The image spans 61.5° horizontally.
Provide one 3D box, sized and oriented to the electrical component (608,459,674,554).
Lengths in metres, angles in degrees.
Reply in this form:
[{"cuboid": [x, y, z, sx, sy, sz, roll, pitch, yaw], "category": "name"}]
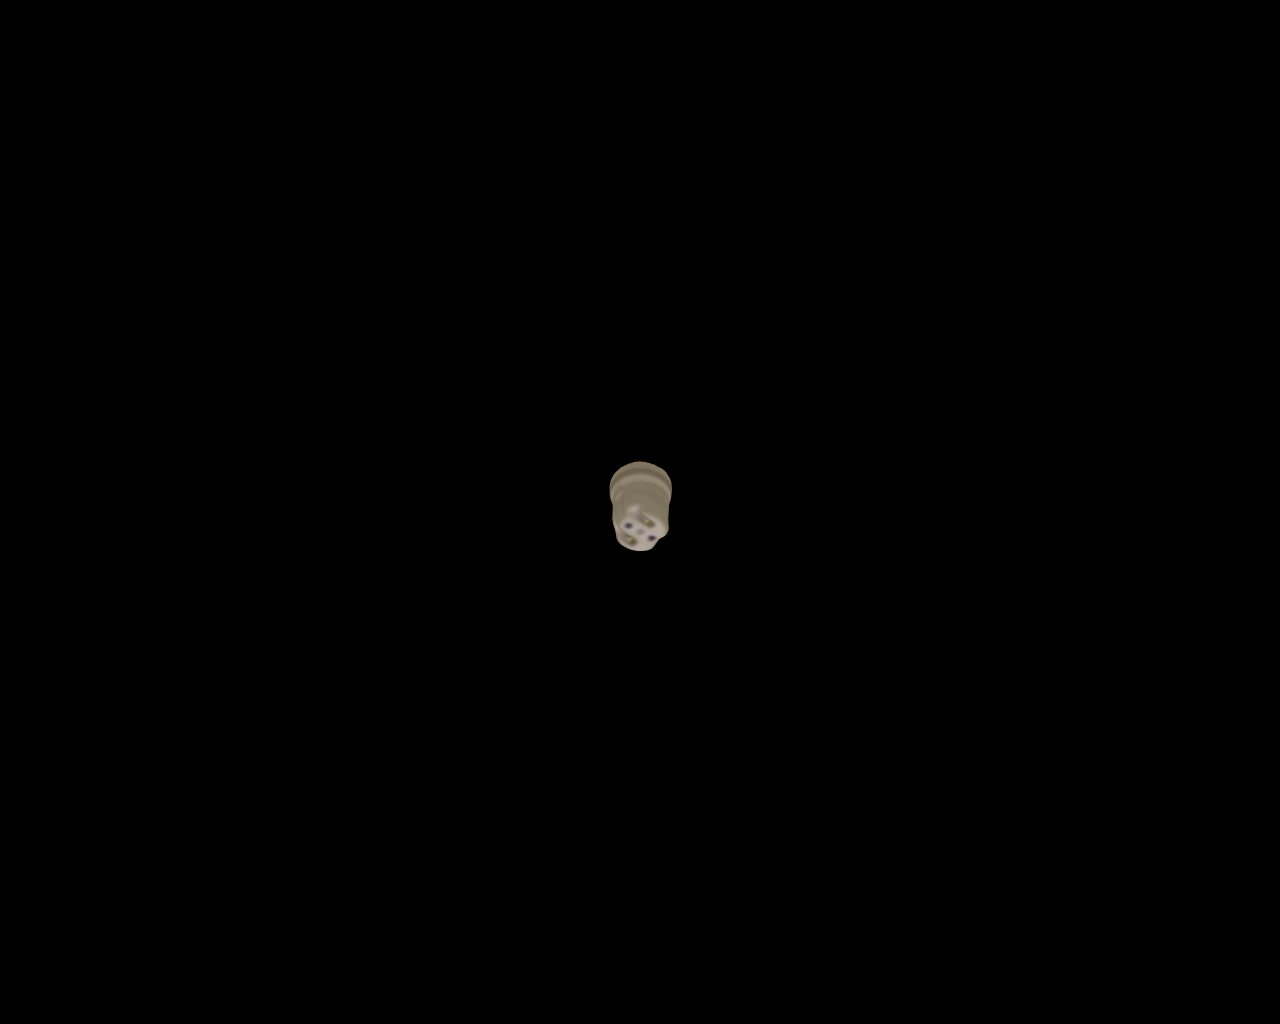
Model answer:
[{"cuboid": [0.001, -0.003, 0.650, 0.040, 0.040, 0.046, 0, 43, 0], "category": "electrical component"}]
